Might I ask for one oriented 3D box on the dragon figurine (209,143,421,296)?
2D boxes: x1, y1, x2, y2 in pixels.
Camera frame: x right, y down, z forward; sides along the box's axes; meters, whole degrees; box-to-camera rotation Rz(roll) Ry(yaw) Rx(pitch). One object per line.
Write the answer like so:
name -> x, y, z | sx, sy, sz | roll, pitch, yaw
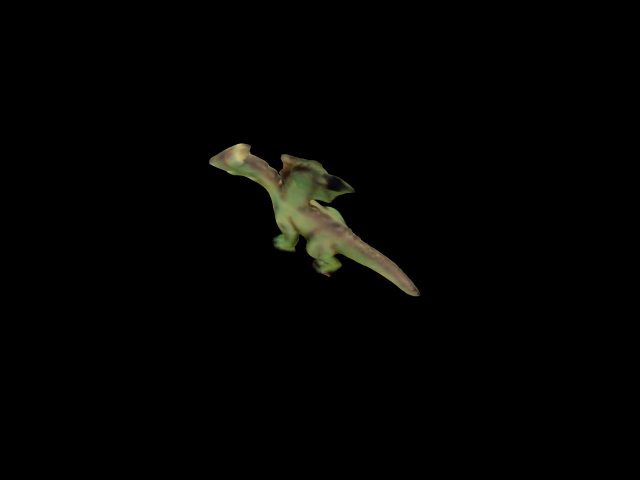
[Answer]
dragon figurine -> 0.003, -0.043, 0.850 | 0.412, 0.124, 0.238 | 27, -19, 10
